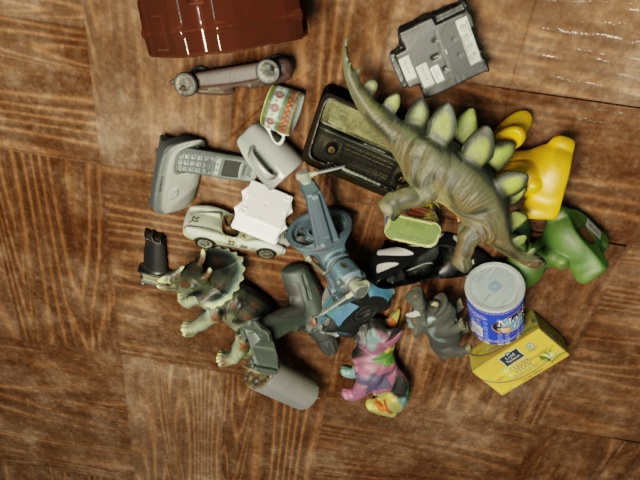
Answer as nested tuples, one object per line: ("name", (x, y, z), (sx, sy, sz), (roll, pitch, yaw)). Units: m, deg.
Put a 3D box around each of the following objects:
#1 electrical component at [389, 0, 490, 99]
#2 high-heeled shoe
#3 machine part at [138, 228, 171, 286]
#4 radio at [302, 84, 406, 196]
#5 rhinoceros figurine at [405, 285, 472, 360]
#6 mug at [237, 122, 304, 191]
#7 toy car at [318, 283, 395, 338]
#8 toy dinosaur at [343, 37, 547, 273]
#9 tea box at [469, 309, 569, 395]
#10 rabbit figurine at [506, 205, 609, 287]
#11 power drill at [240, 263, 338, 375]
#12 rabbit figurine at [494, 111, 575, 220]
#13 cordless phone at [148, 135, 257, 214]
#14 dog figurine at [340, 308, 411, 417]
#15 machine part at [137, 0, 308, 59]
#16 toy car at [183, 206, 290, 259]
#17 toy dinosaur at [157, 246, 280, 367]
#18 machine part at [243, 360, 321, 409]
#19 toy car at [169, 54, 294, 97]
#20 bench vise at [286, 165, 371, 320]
("electrical component", (0.178, -0.289, 0.828), (0.134, 0.058, 0.114), (-19, 115, 18))
("high-heeled shoe", (0.207, 0.053, 0.978), (0.249, 0.145, 0.086), (9, 122, 4))
("machine part", (-0.340, 0.042, 1.107), (0.084, 0.039, 0.138), (13, 124, 9))
("radio", (0.090, -0.156, 0.909), (0.230, 0.073, 0.131), (23, 121, -6))
("rhinoceros figurine", (0.223, 0.154, 1.024), (0.112, 0.073, 0.190), (-15, 131, 24))
("mug", (-0.096, -0.145, 0.927), (0.107, 0.109, 0.081), (48, 122, -4))
("toy car", (0.060, 0.115, 1.059), (0.109, 0.103, 0.161), (22, 120, -45))
("toy dinosaur", (0.185, -0.107, 0.828), (0.471, 0.105, 0.198), (37, 116, -8))
("tea box", (0.405, 0.232, 1.106), (0.098, 0.068, 0.169), (37, 119, -15))
("rabbit figurine", (0.397, 0.025, 0.959), (0.159, 0.121, 0.170), (37, 133, -11))
("power drill", (-0.049, 0.177, 1.058), (0.086, 0.207, 0.231), (3, 116, 44))
("rabbit figurine", (0.316, -0.121, 0.882), (0.173, 0.122, 0.162), (12, 131, 23))
("cordless phone", (-0.211, -0.112, 0.982), (0.184, 0.089, 0.146), (8, 124, -19))
("dog figurine", (0.138, 0.252, 1.133), (0.191, 0.108, 0.219), (24, 118, -6))
("machine part", (-0.135, -0.313, 0.752), (0.201, 0.201, 0.087), (-22, 118, -32))
("toy car", (-0.154, -0.017, 1.009), (0.202, 0.073, 0.056), (10, 143, -8))
("toy dinosaur", (-0.162, 0.158, 1.113), (0.192, 0.131, 0.404), (-35, 119, 24))
("machine part", (-0.078, 0.298, 1.124), (0.079, 0.079, 0.243), (-26, 140, 21))
("toy car", (-0.141, -0.262, 0.867), (0.202, 0.089, 0.053), (-7, 117, 10))
("bench vise", (0.008, -0.007, 0.923), (0.129, 0.224, 0.240), (-18, 126, -2))
